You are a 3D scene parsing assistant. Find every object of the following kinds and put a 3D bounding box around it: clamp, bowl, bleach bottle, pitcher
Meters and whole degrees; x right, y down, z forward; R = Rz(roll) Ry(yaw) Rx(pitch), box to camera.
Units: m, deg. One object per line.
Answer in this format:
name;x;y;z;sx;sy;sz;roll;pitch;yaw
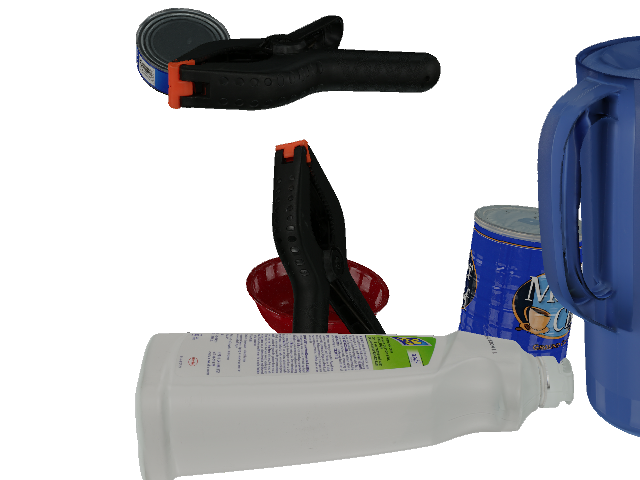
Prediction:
clamp;-0.023;-0.115;0.684;0.171;0.039;0.120;-8;23;-25
bowl;-0.005;0.074;1.209;0.162;0.055;0.162;4;26;-2
bleach bottle;0.023;0.091;0.626;0.251;0.068;0.102;-2;19;-2
clamp;0.004;0.024;0.864;0.036;0.210;0.164;-9;2;25
pitcher;0.213;0.001;0.656;0.149;0.243;0.144;3;22;16

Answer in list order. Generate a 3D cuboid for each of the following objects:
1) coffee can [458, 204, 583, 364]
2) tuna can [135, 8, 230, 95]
coffee can;0.183;0.048;0.980;0.103;0.140;0.103;6;16;-2
tuna can;-0.126;-0.171;0.977;0.086;0.086;0.034;0;-36;-10
